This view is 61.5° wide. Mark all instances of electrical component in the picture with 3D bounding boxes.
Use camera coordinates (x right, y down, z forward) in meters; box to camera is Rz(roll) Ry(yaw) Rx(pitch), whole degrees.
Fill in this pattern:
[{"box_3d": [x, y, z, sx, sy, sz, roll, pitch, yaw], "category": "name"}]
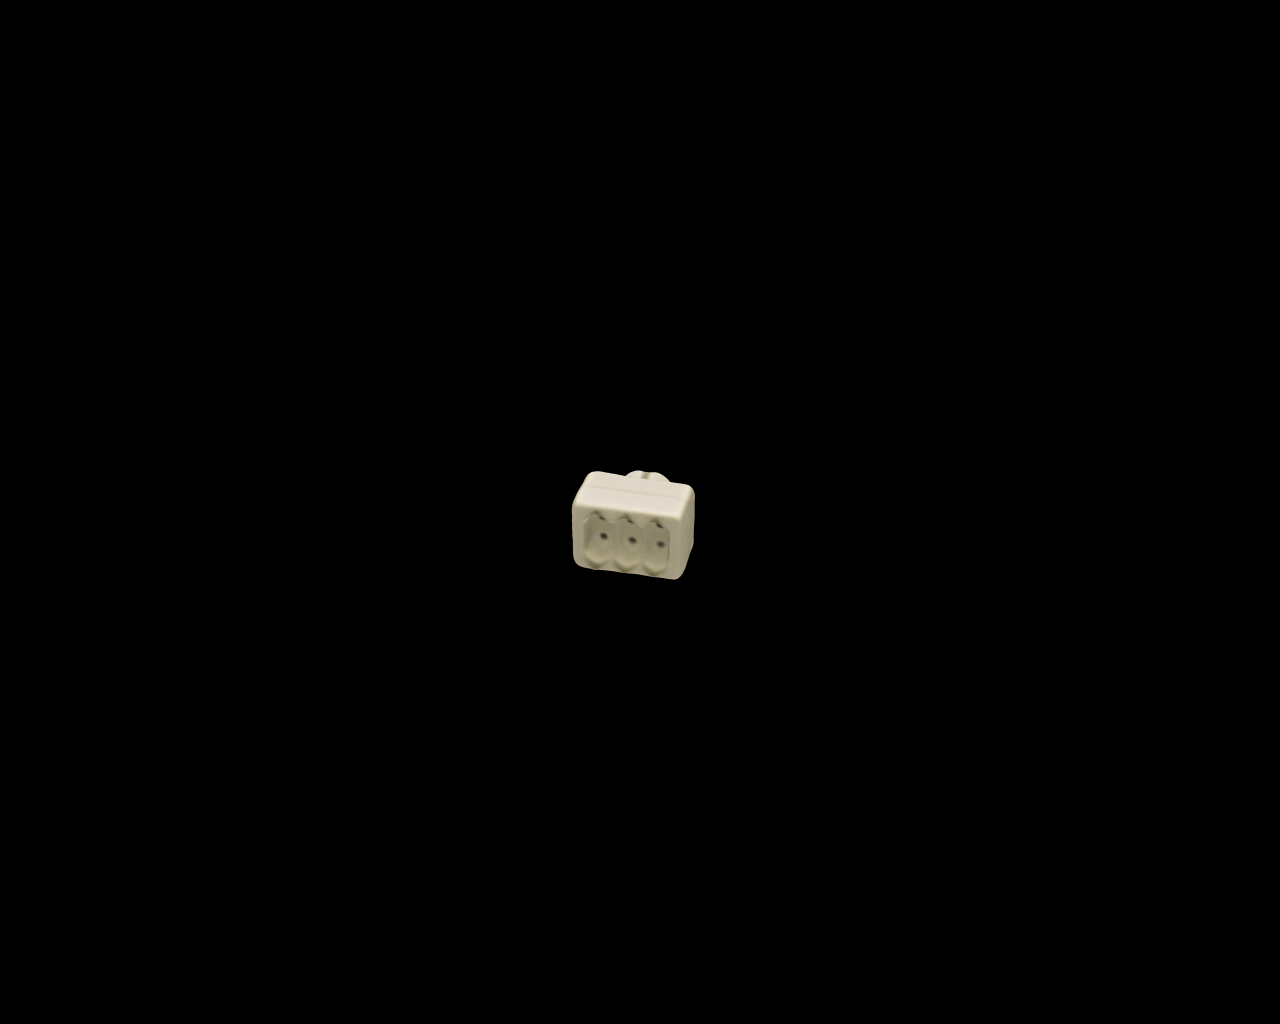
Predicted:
[{"box_3d": [0.001, -0.003, 0.650, 0.066, 0.047, 0.077, 8, 36, 11], "category": "electrical component"}]
